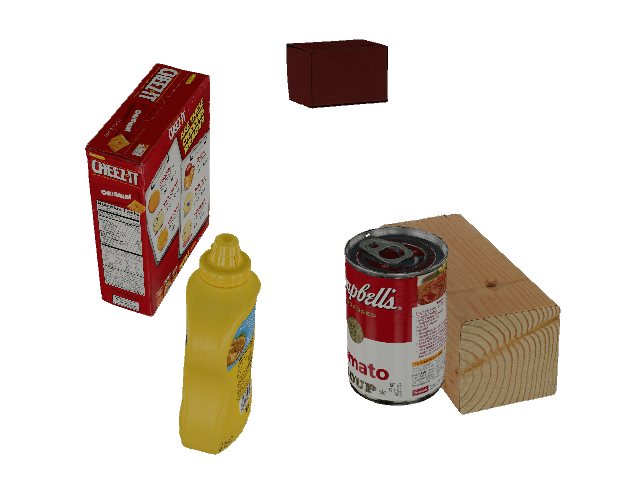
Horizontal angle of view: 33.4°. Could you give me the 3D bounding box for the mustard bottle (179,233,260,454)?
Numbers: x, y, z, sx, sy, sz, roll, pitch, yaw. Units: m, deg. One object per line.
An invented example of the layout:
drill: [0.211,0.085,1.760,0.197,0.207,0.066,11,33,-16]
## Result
mustard bottle: [-0.082,0.078,0.880,0.058,0.192,0.096,14,35,9]

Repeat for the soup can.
soup can: [0.051,0.050,0.716,0.068,0.102,0.068,-2,27,1]

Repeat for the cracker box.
cracker box: [-0.178,-0.053,1.133,0.072,0.214,0.164,15,44,11]

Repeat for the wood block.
wood block: [0.127,0.058,0.971,0.090,0.090,0.206,-9,25,-13]

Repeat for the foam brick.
foam brick: [0.015,-0.148,0.947,0.078,0.051,0.053,-8,19,-23]
